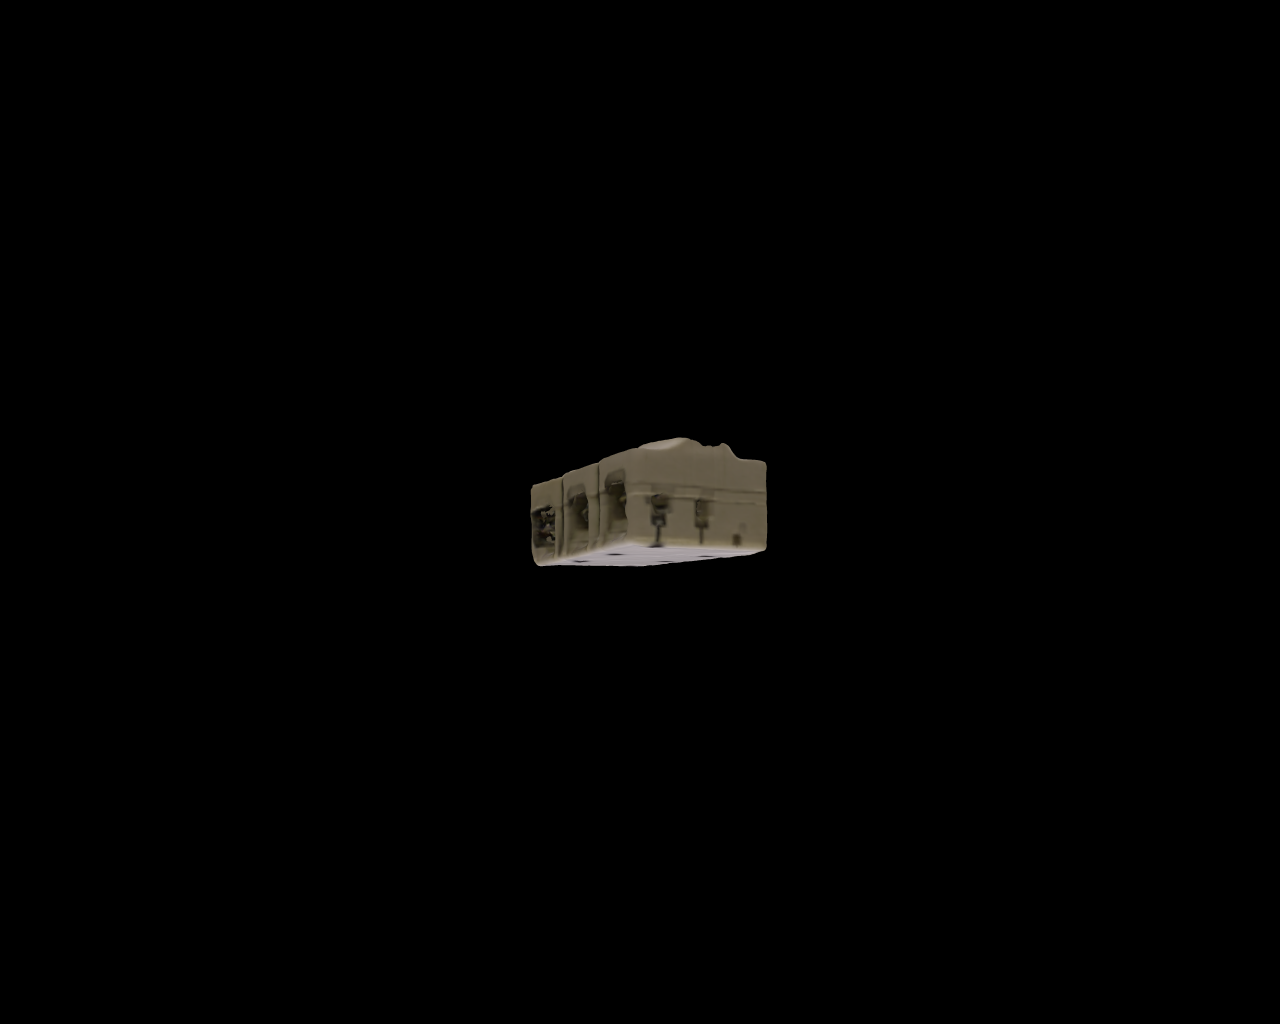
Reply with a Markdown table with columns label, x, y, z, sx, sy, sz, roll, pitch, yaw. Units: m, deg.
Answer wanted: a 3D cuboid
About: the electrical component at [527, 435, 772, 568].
| label | x | y | z | sx | sy | sz | roll | pitch | yaw |
| --- | --- | --- | --- | --- | --- | --- | --- | --- | --- |
| electrical component | 0.001 | -0.003 | 0.650 | 0.089 | 0.061 | 0.150 | 4 | -8 | -27 |
